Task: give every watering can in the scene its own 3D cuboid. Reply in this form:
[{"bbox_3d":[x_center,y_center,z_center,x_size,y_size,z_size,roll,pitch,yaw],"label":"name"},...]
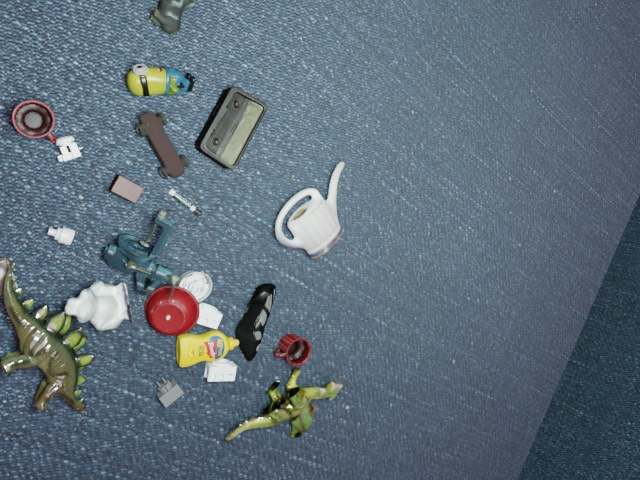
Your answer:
[{"bbox_3d":[0.005,-0.087,1.725,0.351,0.104,0.221,-43,115,-18],"label":"watering can"}]

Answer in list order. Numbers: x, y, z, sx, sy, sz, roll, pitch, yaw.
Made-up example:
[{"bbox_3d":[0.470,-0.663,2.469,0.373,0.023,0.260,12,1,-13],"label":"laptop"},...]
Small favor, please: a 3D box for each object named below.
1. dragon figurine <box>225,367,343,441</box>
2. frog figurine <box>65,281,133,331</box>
[{"bbox_3d":[-0.103,0.597,1.755,0.413,0.123,0.238,-35,120,-12],"label":"dragon figurine"},{"bbox_3d":[-0.605,0.182,1.398,0.160,0.123,0.136,-10,108,-30],"label":"frog figurine"}]
